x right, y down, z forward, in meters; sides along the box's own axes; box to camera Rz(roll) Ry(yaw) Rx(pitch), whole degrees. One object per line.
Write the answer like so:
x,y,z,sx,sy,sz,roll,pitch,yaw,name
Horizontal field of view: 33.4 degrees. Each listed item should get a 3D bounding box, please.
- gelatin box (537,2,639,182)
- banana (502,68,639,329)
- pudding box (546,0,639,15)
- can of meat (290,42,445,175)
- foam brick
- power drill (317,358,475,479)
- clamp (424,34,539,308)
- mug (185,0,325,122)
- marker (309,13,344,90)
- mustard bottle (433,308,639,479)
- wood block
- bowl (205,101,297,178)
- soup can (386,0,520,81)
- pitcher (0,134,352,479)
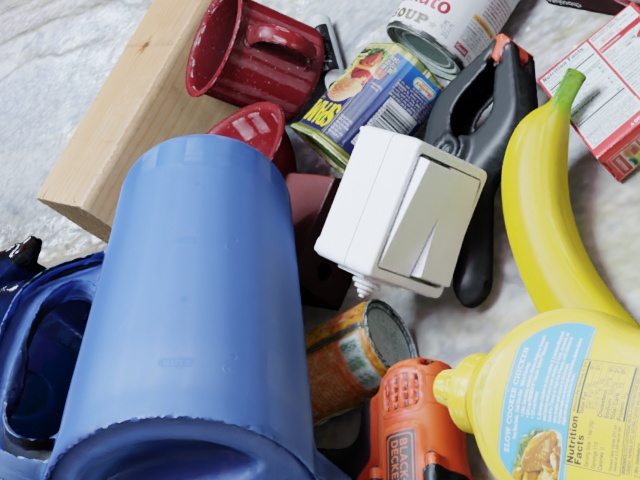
0.178,-0.088,0.621,0.073,0.030,0.089,-41,38,17,gelatin box
0.132,0.000,0.575,0.070,0.037,0.198,127,143,-51,banana
0.166,-0.180,0.658,0.039,0.090,0.114,-51,36,-3,pudding box
0.034,-0.087,0.732,0.084,0.057,0.102,-49,17,0,can of meat
-0.005,0.001,0.721,0.051,0.053,0.078,5,65,48,foam brick
0.000,0.168,0.575,0.188,0.057,0.184,-20,47,28,power drill
0.092,-0.041,0.657,0.120,0.039,0.171,35,100,45,clamp
-0.044,-0.144,0.833,0.117,0.081,0.093,-10,64,60,mug
0.009,-0.139,0.845,0.020,0.020,0.121,-35,40,21,marker
0.126,0.080,0.482,0.192,0.058,0.096,4,79,49,mustard bottle
-0.139,-0.098,0.909,0.091,0.090,0.206,12,70,51,wood block
-0.069,-0.025,0.792,0.162,0.055,0.162,-35,29,22,bowl
0.100,-0.169,0.736,0.102,0.068,0.069,-56,37,-3,soup can
-0.079,0.049,0.591,0.145,0.149,0.243,-28,37,21,pitcher
